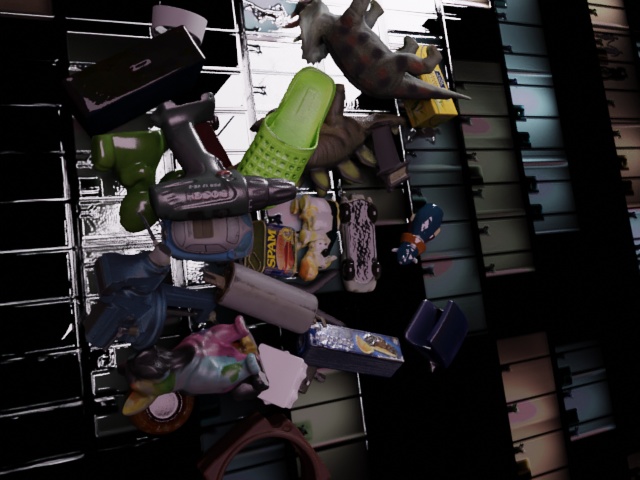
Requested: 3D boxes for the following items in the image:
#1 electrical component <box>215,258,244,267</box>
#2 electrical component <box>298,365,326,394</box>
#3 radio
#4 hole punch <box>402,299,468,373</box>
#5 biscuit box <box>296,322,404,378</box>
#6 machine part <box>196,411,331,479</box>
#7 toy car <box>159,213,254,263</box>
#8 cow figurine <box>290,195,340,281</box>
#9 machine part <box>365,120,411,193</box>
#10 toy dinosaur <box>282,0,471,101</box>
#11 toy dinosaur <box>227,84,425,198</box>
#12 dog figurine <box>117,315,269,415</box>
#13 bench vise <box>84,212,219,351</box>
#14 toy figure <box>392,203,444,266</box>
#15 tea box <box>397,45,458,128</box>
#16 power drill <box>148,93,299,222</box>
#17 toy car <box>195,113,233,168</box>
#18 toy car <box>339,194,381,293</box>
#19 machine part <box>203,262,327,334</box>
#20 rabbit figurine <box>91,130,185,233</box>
[{"bbox_3d":[-0.173,0.004,0.984,0.078,0.045,0.102,0,81,-21],"label":"electrical component"},{"bbox_3d":[-0.036,0.256,1.011,0.094,0.021,0.063,31,71,-16],"label":"electrical component"},{"bbox_3d":[-0.317,-0.267,0.923,0.229,0.131,0.073,-35,95,-23],"label":"radio"},{"bbox_3d":[0.253,0.192,1.108,0.115,0.092,0.142,41,65,-16],"label":"hole punch"},{"bbox_3d":[0.056,0.209,1.025,0.202,0.062,0.059,14,40,-20],"label":"biscuit box"},{"bbox_3d":[-0.098,0.418,0.925,0.201,0.087,0.201,-37,95,-23],"label":"machine part"},{"bbox_3d":[-0.190,-0.019,0.905,0.162,0.103,0.109,-1,79,-12],"label":"toy car"},{"bbox_3d":[-0.003,-0.002,1.043,0.098,0.068,0.167,5,75,-29],"label":"cow figurine"},{"bbox_3d":[0.139,-0.171,1.077,0.084,0.039,0.138,-33,112,-29],"label":"machine part"},{"bbox_3d":[0.099,-0.362,1.070,0.405,0.131,0.192,45,100,0],"label":"toy dinosaur"},{"bbox_3d":[0.027,-0.199,1.075,0.471,0.105,0.198,-28,100,-27],"label":"toy dinosaur"},{"bbox_3d":[-0.204,0.211,0.857,0.219,0.191,0.108,-17,58,-6],"label":"dog figurine"},{"bbox_3d":[-0.260,0.095,0.875,0.240,0.129,0.223,17,112,-45],"label":"bench vise"},{"bbox_3d":[0.207,-0.007,1.136,0.154,0.064,0.057,-55,140,-16],"label":"toy figure"},{"bbox_3d":[0.222,-0.333,1.167,0.098,0.068,0.169,-14,81,-46],"label":"tea box"},{"bbox_3d":[-0.171,-0.129,0.866,0.232,0.086,0.207,-17,80,-21],"label":"power drill"},{"bbox_3d":[-0.199,-0.148,0.994,0.089,0.053,0.202,-31,94,-41],"label":"toy car"},{"bbox_3d":[0.077,0.005,1.083,0.073,0.056,0.201,0,80,-16],"label":"toy car"},{"bbox_3d":[-0.092,0.102,0.936,0.243,0.079,0.079,23,73,-23],"label":"machine part"},{"bbox_3d":[-0.308,-0.101,0.928,0.159,0.121,0.170,-12,104,-31],"label":"rabbit figurine"}]
